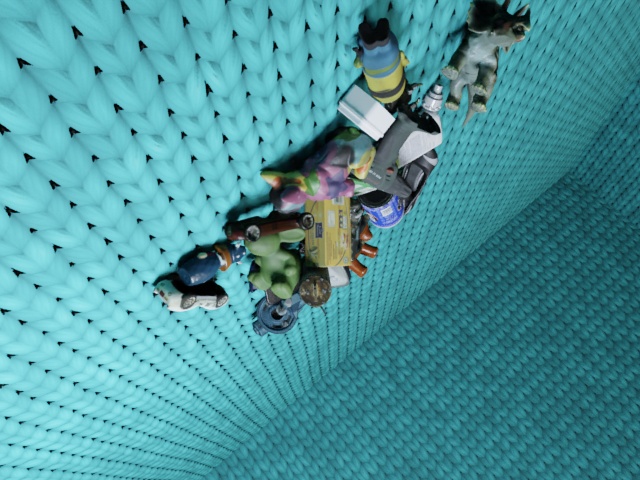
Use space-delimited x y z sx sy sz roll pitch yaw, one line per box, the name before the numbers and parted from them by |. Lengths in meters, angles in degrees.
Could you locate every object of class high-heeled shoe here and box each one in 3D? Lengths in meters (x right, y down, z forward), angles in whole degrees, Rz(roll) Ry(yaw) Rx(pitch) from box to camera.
high-heeled shoe | 0.251 -0.161 1.478 0.145 0.086 0.248 -56 164 -17

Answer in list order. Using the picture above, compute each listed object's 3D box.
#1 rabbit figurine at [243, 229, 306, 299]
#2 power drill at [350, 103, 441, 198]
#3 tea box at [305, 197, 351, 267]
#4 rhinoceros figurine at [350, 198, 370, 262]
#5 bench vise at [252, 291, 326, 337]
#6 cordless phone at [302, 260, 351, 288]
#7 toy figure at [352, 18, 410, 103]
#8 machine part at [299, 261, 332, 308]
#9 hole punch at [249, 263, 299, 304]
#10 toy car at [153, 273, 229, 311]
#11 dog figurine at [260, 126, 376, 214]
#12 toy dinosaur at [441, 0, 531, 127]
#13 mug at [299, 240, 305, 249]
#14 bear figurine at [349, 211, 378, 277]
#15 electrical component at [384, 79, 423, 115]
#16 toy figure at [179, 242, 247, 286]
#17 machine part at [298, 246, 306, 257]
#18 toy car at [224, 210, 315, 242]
rabbit figurine | -0.101 0.027 1.222 0.159 0.121 0.170 -48 136 -19
power drill | 0.174 -0.198 1.213 0.232 0.086 0.207 17 136 -32
tea box | 0.019 -0.021 1.265 0.098 0.068 0.169 2 88 -47
rhinoceros figurine | 0.074 -0.030 1.389 0.112 0.073 0.190 -49 153 -44
bench vise | -0.090 0.191 1.547 0.224 0.129 0.240 -23 167 -19
cordless phone | -0.011 0.078 1.488 0.147 0.088 0.184 -6 164 32
toy figure | 0.109 -0.317 0.970 0.180 0.082 0.089 40 67 -72
machine part | -0.013 0.099 1.297 0.079 0.079 0.243 -45 -169 7
hole punch | -0.123 0.085 1.368 0.142 0.092 0.115 -24 120 -32
toy car | -0.269 0.114 1.154 0.056 0.074 0.201 -51 158 12
dog figurine | -0.010 -0.138 1.086 0.219 0.108 0.191 -17 149 -44
toy dinosaur | 0.362 -0.404 1.221 0.192 0.131 0.404 -63 171 -1
mug | -0.003 -0.004 1.377 0.081 0.109 0.107 -4 145 18
bear figurine | 0.115 0.000 1.557 0.120 0.132 0.195 -57 175 -34
electrical component | 0.182 -0.310 1.173 0.078 0.045 0.102 -39 159 -14
toy figure | -0.222 0.043 1.127 0.154 0.058 0.064 -30 162 -41
machine part | -0.006 0.010 1.476 0.139 0.039 0.084 -2 130 -58
toy car | -0.103 -0.034 1.123 0.202 0.053 0.089 -14 -171 -35
